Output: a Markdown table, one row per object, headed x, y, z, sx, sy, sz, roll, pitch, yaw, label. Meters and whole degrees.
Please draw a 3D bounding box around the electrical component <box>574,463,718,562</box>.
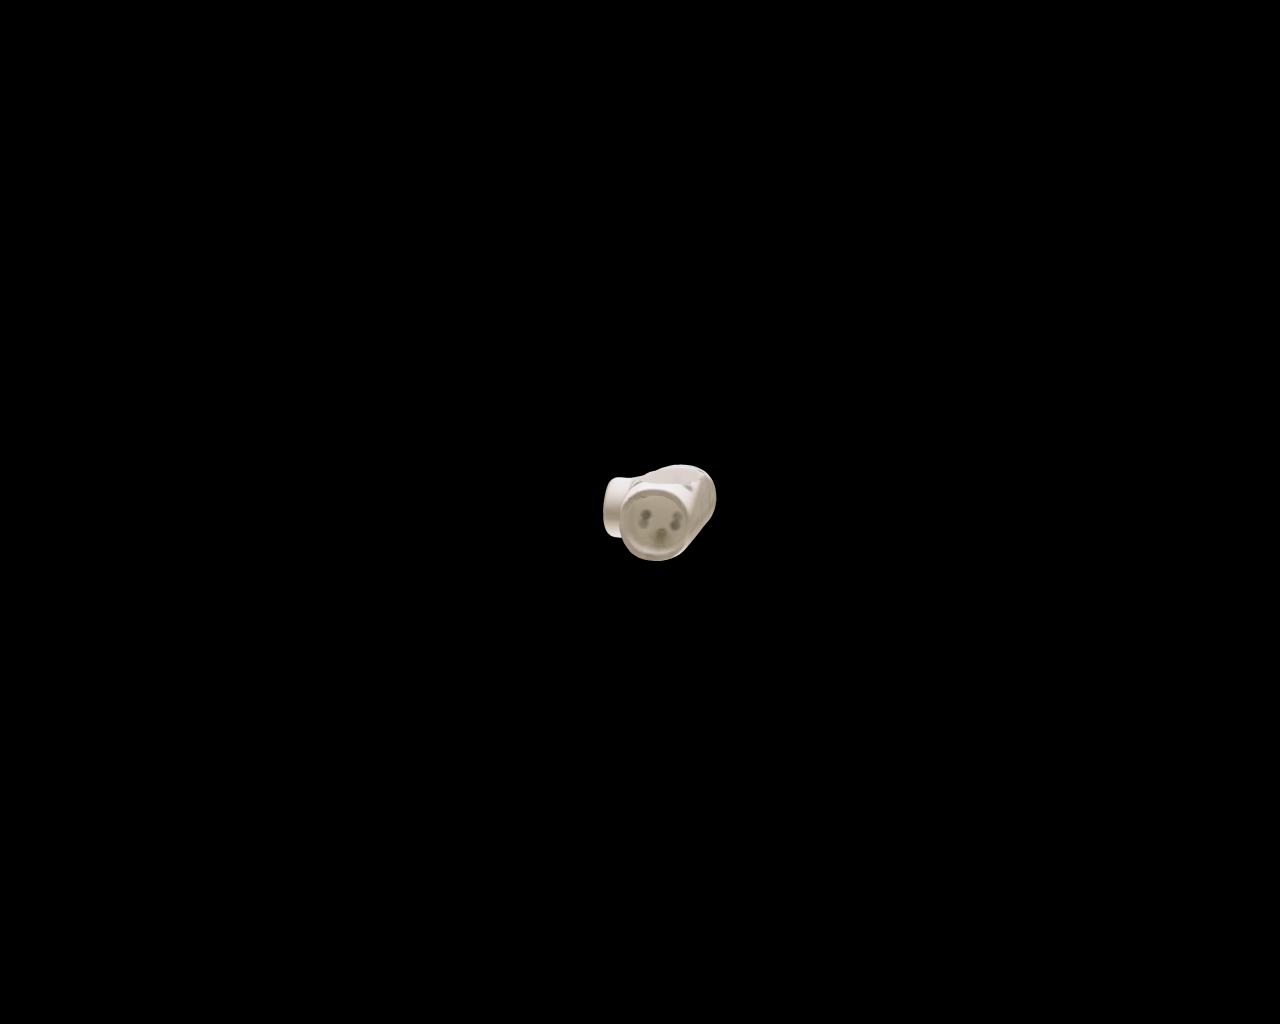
| x | y | z | sx | sy | sz | roll | pitch | yaw | label |
| --- | --- | --- | --- | --- | --- | --- | --- | --- | --- |
| 0.001 | -0.003 | 0.650 | 0.079 | 0.044 | 0.077 | 4 | 15 | 15 | electrical component |
